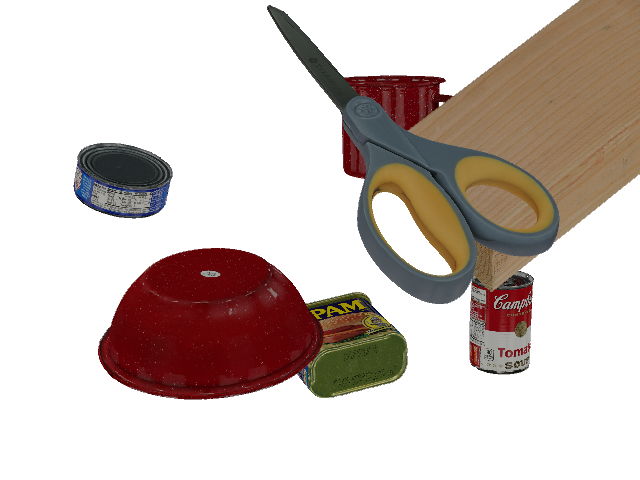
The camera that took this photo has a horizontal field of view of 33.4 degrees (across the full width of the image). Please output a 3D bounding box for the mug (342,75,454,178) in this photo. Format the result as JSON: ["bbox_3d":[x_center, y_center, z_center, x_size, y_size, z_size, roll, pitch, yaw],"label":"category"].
[{"bbox_3d":[0.070,-0.096,0.903,0.117,0.081,0.093,5,13,24],"label":"mug"}]

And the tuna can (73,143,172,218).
[{"bbox_3d":[-0.179,-0.054,0.967,0.086,0.034,0.086,13,27,-7],"label":"tuna can"}]

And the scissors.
[{"bbox_3d":[0.041,-0.051,0.490,0.096,0.202,0.016,-4,-43,-14],"label":"scissors"}]

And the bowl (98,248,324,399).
[{"bbox_3d":[-0.078,0.048,0.757,0.162,0.055,0.162,-1,23,0],"label":"bowl"}]

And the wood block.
[{"bbox_3d":[0.158,-0.075,0.685,0.206,0.091,0.090,-38,-26,-10],"label":"wood block"}]

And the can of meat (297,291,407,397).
[{"bbox_3d":[0.019,0.096,0.979,0.102,0.057,0.084,-12,26,-20],"label":"can of meat"}]

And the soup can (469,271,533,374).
[{"bbox_3d":[0.200,0.090,1.184,0.068,0.102,0.068,-1,14,0],"label":"soup can"}]
